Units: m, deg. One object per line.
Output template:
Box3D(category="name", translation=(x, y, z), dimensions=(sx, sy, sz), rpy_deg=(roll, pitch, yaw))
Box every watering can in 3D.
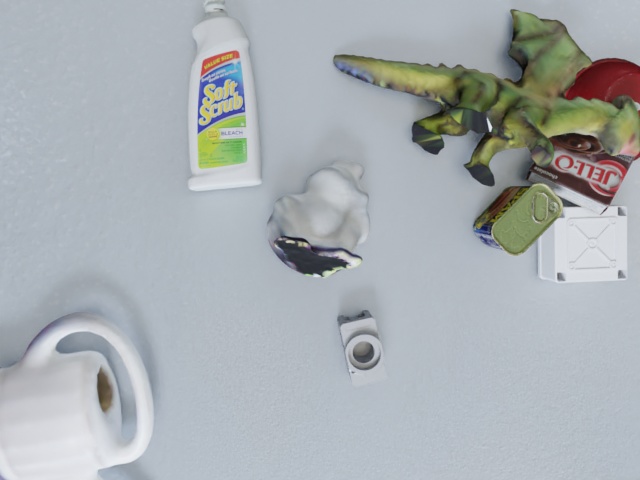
Box3D(category="watering can", translation=(-0.328, 0.272, 0.681), dimensions=(0.224, 0.104, 0.347), rpy_deg=(-9, 93, -2))

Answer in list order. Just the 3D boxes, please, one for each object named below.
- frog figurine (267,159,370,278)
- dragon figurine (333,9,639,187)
Box3D(category="frog figurine", translation=(0.002, -0.036, 0.707), dimensions=(0.137, 0.120, 0.163), rpy_deg=(7, 57, 4))
Box3D(category="dragon figurine", translation=(0.245, -0.220, 0.707), dimensions=(0.412, 0.120, 0.246), rpy_deg=(37, 72, 12))
